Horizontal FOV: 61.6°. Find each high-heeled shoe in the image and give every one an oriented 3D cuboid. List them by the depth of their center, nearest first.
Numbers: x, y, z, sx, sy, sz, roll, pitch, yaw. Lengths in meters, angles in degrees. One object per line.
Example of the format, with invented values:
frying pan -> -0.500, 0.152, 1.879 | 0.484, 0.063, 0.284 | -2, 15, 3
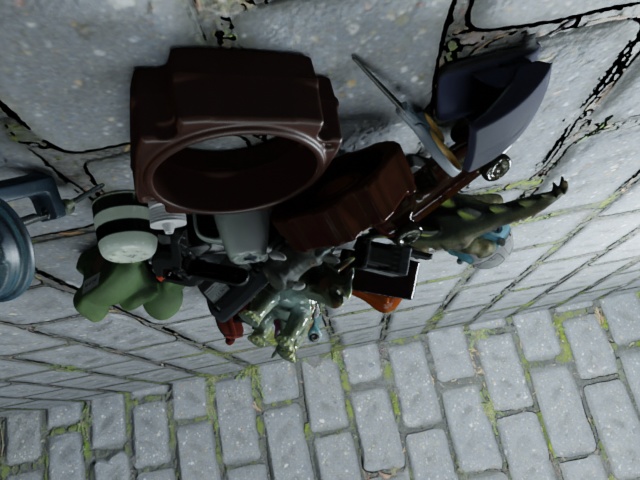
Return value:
high-heeled shoe -> -0.128, -0.023, 0.808 | 0.249, 0.086, 0.145 | -23, 134, 10

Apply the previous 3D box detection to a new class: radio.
radio -> 0.102, 0.060, 1.017 | 0.131, 0.073, 0.229 | 10, 178, 0

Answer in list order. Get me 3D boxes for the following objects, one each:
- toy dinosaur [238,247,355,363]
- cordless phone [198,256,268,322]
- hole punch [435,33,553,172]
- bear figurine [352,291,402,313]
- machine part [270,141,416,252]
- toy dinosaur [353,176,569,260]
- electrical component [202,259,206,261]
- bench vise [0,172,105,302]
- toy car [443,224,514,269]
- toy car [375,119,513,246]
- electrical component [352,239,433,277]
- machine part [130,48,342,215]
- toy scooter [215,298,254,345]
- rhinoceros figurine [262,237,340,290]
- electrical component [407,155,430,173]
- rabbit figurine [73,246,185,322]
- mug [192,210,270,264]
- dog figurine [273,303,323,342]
toy dinosaur -> -0.047, 0.108, 0.972 | 0.131, 0.192, 0.404 | 35, 161, 2
cordless phone -> -0.140, 0.081, 1.045 | 0.146, 0.089, 0.184 | -43, 170, 8
hole punch -> 0.197, -0.144, 0.595 | 0.116, 0.092, 0.142 | -17, 157, 6
bear figurine -> 0.092, 0.081, 1.191 | 0.196, 0.132, 0.120 | 27, -174, -15
machine part -> 0.027, -0.052, 0.656 | 0.179, 0.056, 0.179 | -26, -158, 11
toy dinosaur -> 0.193, -0.029, 0.837 | 0.198, 0.105, 0.472 | 6, 166, -36
electrical component -> -0.257, 0.053, 0.972 | 0.078, 0.045, 0.102 | -27, 156, 34
bench vise -> -0.345, -0.030, 0.540 | 0.129, 0.223, 0.240 | -13, -168, 20
toy car -> 0.304, 0.000, 0.991 | 0.109, 0.103, 0.161 | -30, -178, 42
toy car -> 0.149, -0.077, 0.691 | 0.202, 0.089, 0.053 | -38, 143, 18
electrical component -> 0.117, 0.033, 0.863 | 0.119, 0.047, 0.075 | 13, 172, -13
machine part -> -0.092, -0.100, 0.560 | 0.201, 0.087, 0.201 | -3, 158, -21
toy scooter -> -0.181, 0.149, 1.158 | 0.075, 0.135, 0.184 | 7, 153, -39
rhinoceros figurine -> -0.002, -0.002, 0.750 | 0.190, 0.073, 0.112 | -39, -150, -21
electrical component -> 0.137, -0.103, 0.779 | 0.063, 0.021, 0.094 | 6, 157, -40
rabbit figurine -> -0.287, 0.065, 0.881 | 0.159, 0.121, 0.170 | -36, 137, 12
mug -> -0.117, -0.022, 0.740 | 0.109, 0.107, 0.080 | -8, 160, -16
dog figurine -> -0.050, 0.126, 1.197 | 0.109, 0.191, 0.219 | -6, -160, 3
